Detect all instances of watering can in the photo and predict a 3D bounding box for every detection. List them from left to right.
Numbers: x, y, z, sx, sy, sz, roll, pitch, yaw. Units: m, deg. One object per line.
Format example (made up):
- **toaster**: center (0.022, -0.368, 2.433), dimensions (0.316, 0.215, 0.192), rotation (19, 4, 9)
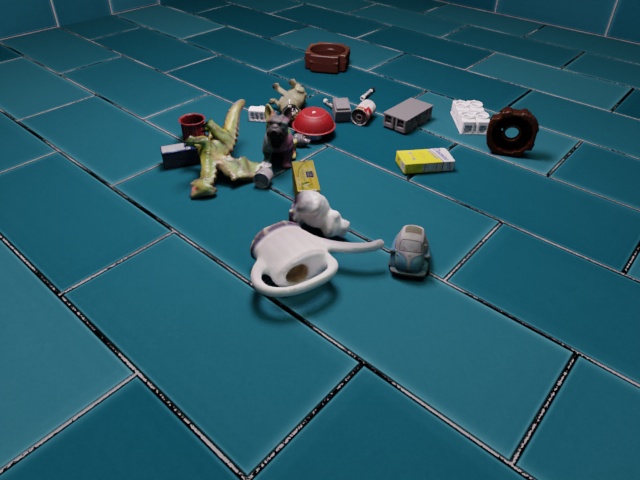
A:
- **watering can**: center (-0.028, 0.032, 1.299), dimensions (0.351, 0.101, 0.228), rotation (-23, 43, -26)

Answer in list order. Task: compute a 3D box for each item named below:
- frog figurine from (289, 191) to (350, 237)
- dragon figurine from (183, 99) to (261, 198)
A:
- **frog figurine**: center (0.004, -0.071, 1.409), dimensions (0.159, 0.134, 0.125), rotation (5, 55, 7)
- **dragon figurine**: center (-0.292, -0.285, 1.668), dimensions (0.242, 0.120, 0.418), rotation (43, 57, -5)
